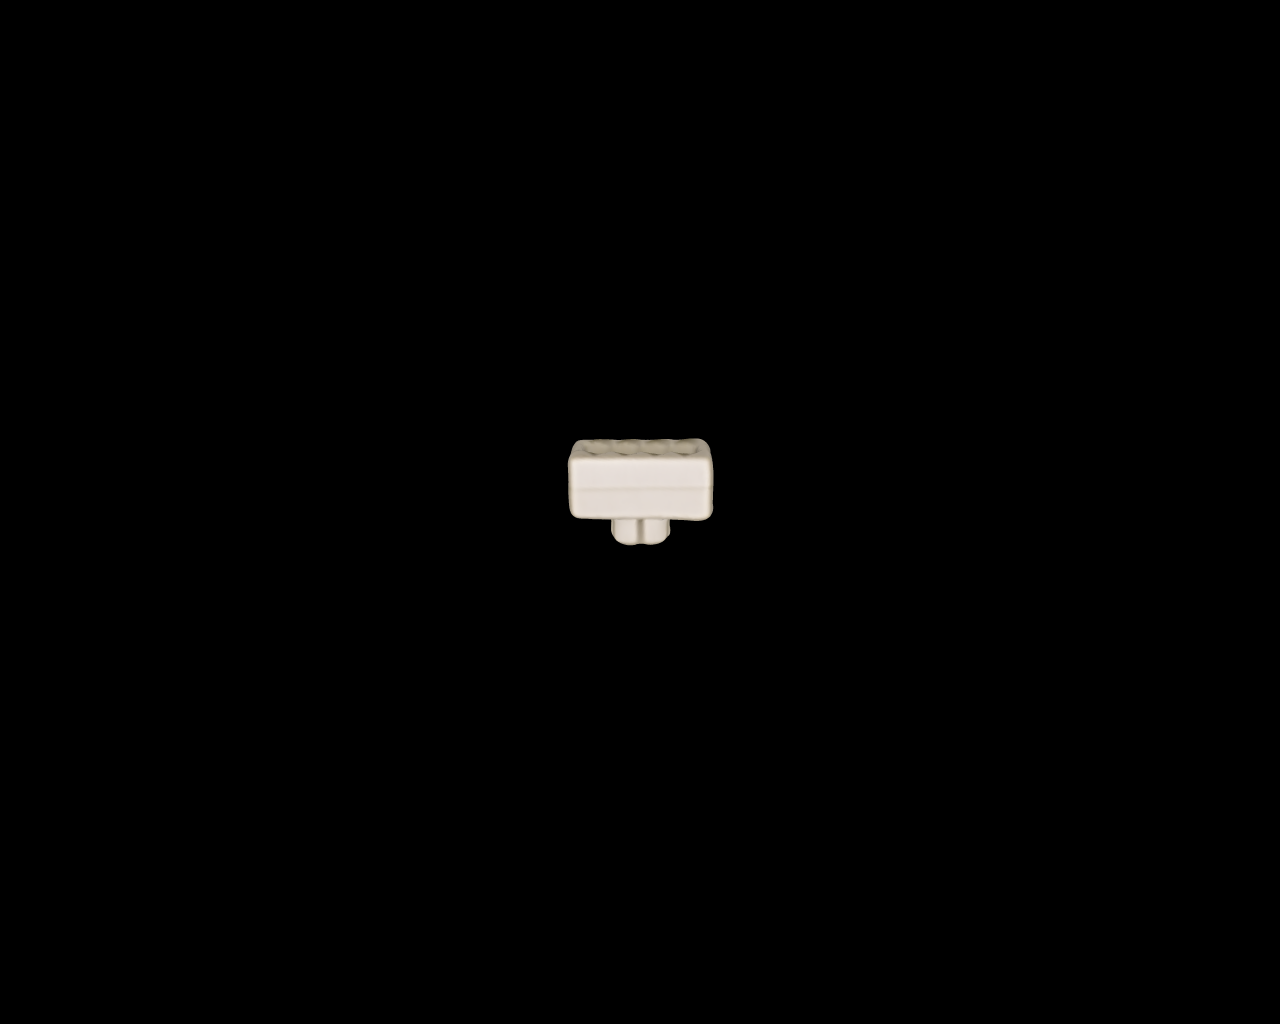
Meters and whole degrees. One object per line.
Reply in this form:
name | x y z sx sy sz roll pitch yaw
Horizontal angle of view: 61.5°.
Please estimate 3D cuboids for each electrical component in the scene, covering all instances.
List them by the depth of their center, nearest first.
electrical component | 0.001 -0.003 0.650 0.083 0.075 0.047 0 17 0
